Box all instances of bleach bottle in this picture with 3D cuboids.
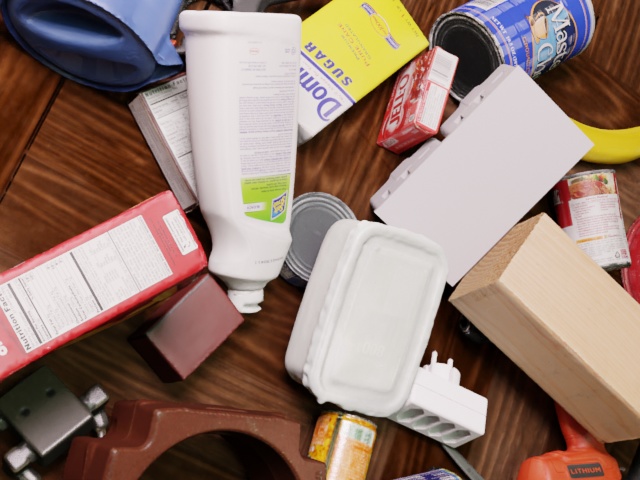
[{"bbox_3d":[-0.067,-0.062,0.892,0.102,0.068,0.251,-8,105,-41],"label":"bleach bottle"}]

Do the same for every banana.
[{"bbox_3d":[0.295,-0.117,1.159,0.197,0.037,0.069,16,74,-24],"label":"banana"}]

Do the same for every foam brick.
[{"bbox_3d":[-0.113,0.075,0.897,0.078,0.053,0.051,-45,101,-26],"label":"foam brick"}]

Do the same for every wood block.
[{"bbox_3d":[0.234,0.085,0.991,0.206,0.090,0.090,43,62,-8],"label":"wood block"}]

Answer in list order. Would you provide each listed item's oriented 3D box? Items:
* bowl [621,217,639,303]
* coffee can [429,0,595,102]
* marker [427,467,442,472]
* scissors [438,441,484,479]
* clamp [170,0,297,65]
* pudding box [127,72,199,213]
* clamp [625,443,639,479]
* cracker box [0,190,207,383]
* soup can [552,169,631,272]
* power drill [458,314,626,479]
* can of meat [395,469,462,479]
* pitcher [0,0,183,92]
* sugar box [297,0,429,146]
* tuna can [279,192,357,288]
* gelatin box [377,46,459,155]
[{"bbox_3d":[0.411,0.037,1.178,0.161,0.055,0.162,6,76,-27],"label":"bowl"},{"bbox_3d":[0.196,-0.209,1.089,0.140,0.103,0.103,-31,95,-29],"label":"coffee can"},{"bbox_3d":[0.142,0.260,1.010,0.121,0.020,0.020,49,62,-10],"label":"marker"},{"bbox_3d":[0.189,0.253,1.036,0.096,0.016,0.202,-24,79,-48],"label":"scissors"},{"bbox_3d":[-0.086,-0.241,0.980,0.164,0.036,0.209,45,68,5],"label":"clamp"},{"bbox_3d":[-0.104,-0.093,0.945,0.089,0.039,0.113,-28,91,-28],"label":"pudding box"},{"bbox_3d":[0.311,0.260,1.064,0.171,0.039,0.120,-47,132,-27],"label":"clamp"},{"bbox_3d":[-0.206,0.055,0.788,0.213,0.164,0.072,-30,92,-29],"label":"cracker box"},{"bbox_3d":[0.283,-0.017,1.114,0.068,0.069,0.102,-5,82,-28],"label":"soup can"},{"bbox_3d":[0.222,0.150,1.048,0.184,0.057,0.187,4,75,-27],"label":"power drill"},{"bbox_3d":[0.085,0.260,0.951,0.083,0.058,0.102,-5,98,-32],"label":"can of meat"},{"bbox_3d":[-0.170,-0.262,0.899,0.149,0.145,0.242,50,51,-50],"label":"pitcher"},{"bbox_3d":[0.015,-0.175,1.020,0.176,0.048,0.093,-42,99,-29],"label":"sugar box"},{"bbox_3d":[-0.006,0.001,0.978,0.086,0.034,0.086,6,77,-26],"label":"tuna can"},{"bbox_3d":[0.093,-0.135,1.037,0.030,0.073,0.089,25,70,-20],"label":"gelatin box"}]
